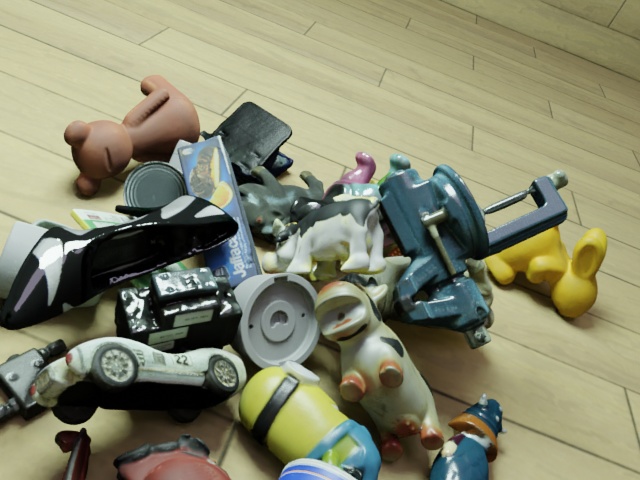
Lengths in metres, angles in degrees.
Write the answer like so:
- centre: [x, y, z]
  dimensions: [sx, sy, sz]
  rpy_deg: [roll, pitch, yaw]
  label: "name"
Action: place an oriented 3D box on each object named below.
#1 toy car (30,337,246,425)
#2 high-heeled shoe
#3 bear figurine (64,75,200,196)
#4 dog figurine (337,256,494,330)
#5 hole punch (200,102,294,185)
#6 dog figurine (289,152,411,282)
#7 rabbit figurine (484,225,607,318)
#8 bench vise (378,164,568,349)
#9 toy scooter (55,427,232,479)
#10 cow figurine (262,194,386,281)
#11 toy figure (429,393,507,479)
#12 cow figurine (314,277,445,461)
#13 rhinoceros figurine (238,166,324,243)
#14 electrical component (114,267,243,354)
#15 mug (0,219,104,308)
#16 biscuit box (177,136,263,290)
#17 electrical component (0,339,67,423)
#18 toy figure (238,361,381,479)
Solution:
- centre: [-0.154, 0.127, 0.489]
  dimensions: [0.201, 0.073, 0.056]
  rpy_deg: [22, 37, -48]
  label: "toy car"
- centre: [-0.181, 0.023, 0.535]
  dimensions: [0.145, 0.086, 0.249]
  rpy_deg: [13, 33, 3]
  label: "high-heeled shoe"
- centre: [-0.279, -0.152, 0.780]
  dimensions: [0.196, 0.120, 0.132]
  rpy_deg: [-28, 42, -29]
  label: "bear figurine"
- centre: [0.115, 0.089, 0.699]
  dimensions: [0.190, 0.121, 0.172]
  rpy_deg: [-38, 68, -19]
  label: "dog figurine"
- centre: [-0.114, -0.146, 0.888]
  dimensions: [0.142, 0.092, 0.116]
  rpy_deg: [38, 70, 16]
  label: "hole punch"
- centre: [0.044, -0.016, 0.771]
  dimensions: [0.109, 0.191, 0.219]
  rpy_deg: [22, 63, 46]
  label: "dog figurine"
- centre: [0.381, 0.038, 0.862]
  dimensions: [0.173, 0.162, 0.122]
  rpy_deg: [55, 33, 11]
  label: "rabbit figurine"
- centre: [0.183, -0.003, 0.611]
  dimensions: [0.241, 0.128, 0.224]
  rpy_deg: [-24, 66, -3]
  label: "bench vise"
- centre: [-0.160, 0.208, 0.444]
  dimensions: [0.184, 0.075, 0.135]
  rpy_deg: [-7, 45, -25]
  label: "toy scooter"
- centre: [-0.003, -0.002, 0.632]
  dimensions: [0.068, 0.167, 0.098]
  rpy_deg: [11, 77, -52]
  label: "cow figurine"
- centre: [0.161, 0.228, 0.583]
  dimensions: [0.058, 0.064, 0.154]
  rpy_deg: [7, 28, 29]
  label: "toy figure"
- centre: [0.060, 0.124, 0.580]
  dimensions: [0.194, 0.085, 0.127]
  rpy_deg: [57, 15, -20]
  label: "cow figurine"
- centre: [-0.072, -0.046, 0.793]
  dimensions: [0.190, 0.073, 0.112]
  rpy_deg: [-6, 56, -33]
  label: "rhinoceros figurine"
- centre: [-0.145, 0.087, 0.544]
  dimensions: [0.115, 0.134, 0.058]
  rpy_deg: [-7, 48, -35]
  label: "electrical component"
- centre: [-0.291, 0.027, 0.596]
  dimensions: [0.107, 0.080, 0.110]
  rpy_deg: [22, 31, -24]
  label: "mug"
- centre: [-0.124, -0.027, 0.678]
  dimensions: [0.059, 0.062, 0.202]
  rpy_deg: [-17, 72, -4]
  label: "biscuit box"
- centre: [-0.278, 0.134, 0.514]
  dimensions: [0.063, 0.021, 0.094]
  rpy_deg: [38, 42, 19]
  label: "electrical component"
- centre: [-0.004, 0.197, 0.525]
  dimensions: [0.089, 0.082, 0.180]
  rpy_deg: [-20, 57, -41]
  label: "toy figure"
